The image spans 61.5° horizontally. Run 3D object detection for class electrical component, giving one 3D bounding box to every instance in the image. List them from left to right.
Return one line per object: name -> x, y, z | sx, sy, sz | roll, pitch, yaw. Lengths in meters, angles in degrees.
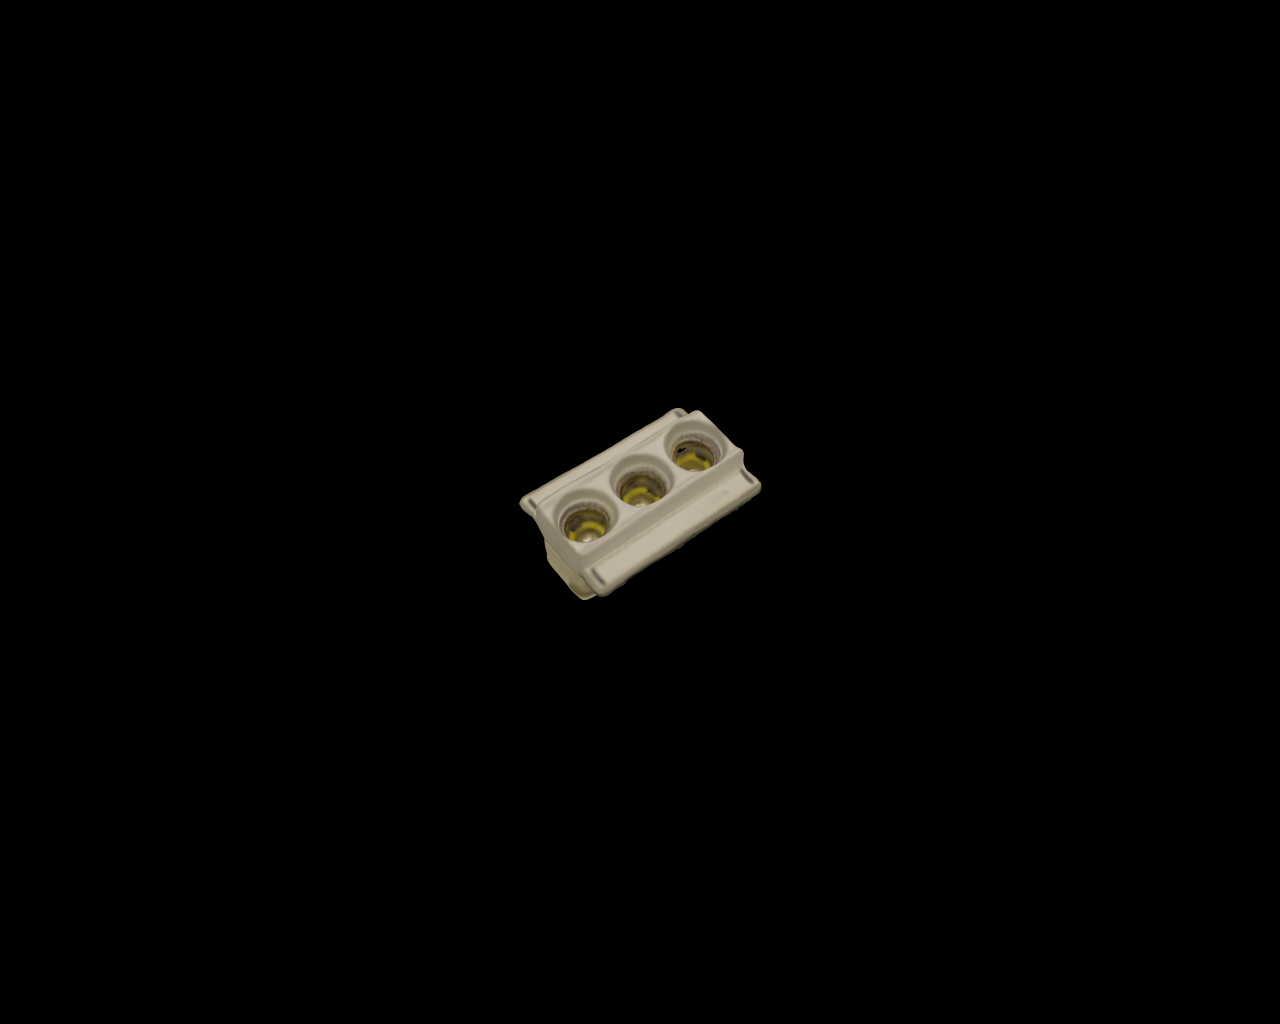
electrical component -> 0.001, -0.003, 0.650 | 0.121, 0.079, 0.063 | -33, -29, -21
